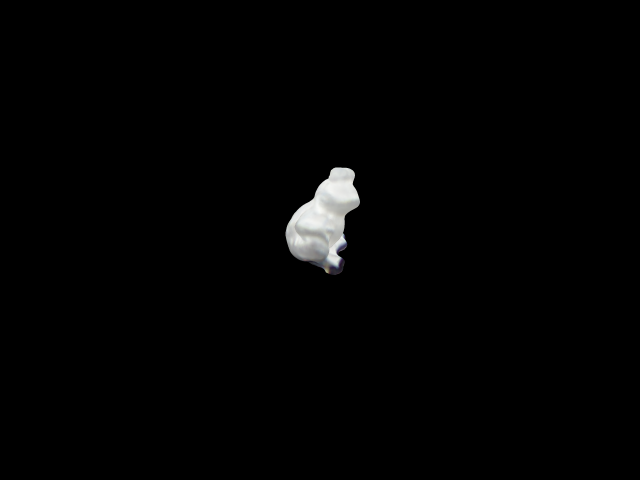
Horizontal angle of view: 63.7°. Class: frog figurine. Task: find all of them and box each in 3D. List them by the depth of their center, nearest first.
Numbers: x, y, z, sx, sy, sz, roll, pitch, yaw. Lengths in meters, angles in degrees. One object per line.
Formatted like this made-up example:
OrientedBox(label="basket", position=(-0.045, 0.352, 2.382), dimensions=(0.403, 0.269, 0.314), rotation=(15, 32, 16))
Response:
OrientedBox(label="frog figurine", position=(0.003, -0.043, 0.850), dimensions=(0.123, 0.156, 0.140), rotation=(14, 33, 22))
